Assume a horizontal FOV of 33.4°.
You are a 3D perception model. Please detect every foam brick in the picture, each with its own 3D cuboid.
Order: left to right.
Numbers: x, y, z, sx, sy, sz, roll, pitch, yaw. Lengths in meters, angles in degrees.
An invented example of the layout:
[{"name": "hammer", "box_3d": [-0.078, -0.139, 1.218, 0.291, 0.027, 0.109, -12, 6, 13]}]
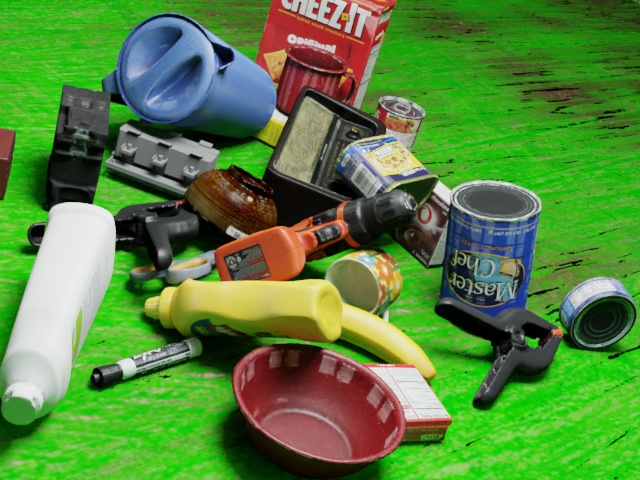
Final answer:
[{"name": "foam brick", "box_3d": [-0.371, -0.089, 1.192, 0.051, 0.053, 0.078, 10, 30, -15]}]

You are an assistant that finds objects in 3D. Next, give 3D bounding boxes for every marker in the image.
[{"name": "marker", "box_3d": [-0.161, 0.114, 0.991, 0.120, 0.020, 0.020, -15, 42, -45]}]

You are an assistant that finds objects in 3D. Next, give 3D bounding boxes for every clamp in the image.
[{"name": "clamp", "box_3d": [-0.184, -0.009, 1.148, 0.165, 0.036, 0.209, 14, 17, 26]}, {"name": "clamp", "box_3d": [0.204, 0.121, 1.152, 0.171, 0.039, 0.120, 5, 63, -34]}]

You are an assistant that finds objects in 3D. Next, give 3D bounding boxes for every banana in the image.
[{"name": "banana", "box_3d": [0.027, 0.098, 1.115, 0.198, 0.037, 0.069, 15, 51, -2]}]

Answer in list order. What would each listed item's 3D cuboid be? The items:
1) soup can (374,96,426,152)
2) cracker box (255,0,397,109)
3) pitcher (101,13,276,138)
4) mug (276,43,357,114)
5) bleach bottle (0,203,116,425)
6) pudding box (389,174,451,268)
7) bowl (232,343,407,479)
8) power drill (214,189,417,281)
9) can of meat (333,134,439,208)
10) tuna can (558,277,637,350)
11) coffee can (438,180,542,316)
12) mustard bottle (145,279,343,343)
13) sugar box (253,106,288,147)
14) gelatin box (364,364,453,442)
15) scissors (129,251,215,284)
[{"name": "soup can", "box_3d": [0.101, -0.144, 1.509, 0.068, 0.102, 0.068, 14, 29, -8]}, {"name": "cracker box", "box_3d": [-0.003, -0.276, 1.565, 0.164, 0.214, 0.072, 24, 28, 10]}, {"name": "pitcher", "box_3d": [-0.157, -0.198, 1.379, 0.149, 0.145, 0.242, 35, 8, 18]}, {"name": "mug", "box_3d": [-0.005, -0.218, 1.502, 0.117, 0.082, 0.093, 7, 30, -22]}, {"name": "bleach bottle", "box_3d": [-0.235, 0.067, 0.942, 0.068, 0.103, 0.251, 6, 28, -3]}, {"name": "pudding box", "box_3d": [0.127, -0.033, 1.343, 0.039, 0.090, 0.114, -8, 38, -40]}, {"name": "bowl", "box_3d": [-0.007, 0.162, 0.955, 0.162, 0.055, 0.162, 14, 28, -8]}, {"name": "power drill", "box_3d": [-0.007, 0.001, 1.128, 0.187, 0.185, 0.057, -19, 87, -56]}, {"name": "can of meat", "box_3d": [0.078, -0.078, 1.279, 0.101, 0.058, 0.084, -15, 55, -46]}, {"name": "tuna can", "box_3d": [0.326, 0.087, 1.250, 0.086, 0.086, 0.034, 7, 32, -19]}, {"name": "coffee can", "box_3d": [0.192, 0.016, 1.218, 0.103, 0.140, 0.103, 2, 28, -1]}, {"name": "mustard bottle", "box_3d": [-0.080, 0.067, 1.035, 0.192, 0.058, 0.096, 1, -13, 17]}, {"name": "sugar box", "box_3d": [-0.087, -0.185, 1.536, 0.176, 0.048, 0.093, 26, 30, 20]}, {"name": "gelatin box", "box_3d": [0.076, 0.158, 1.038, 0.073, 0.030, 0.089, 3, 32, -28]}, {"name": "scissors", "box_3d": [-0.140, 0.023, 1.158, 0.096, 0.016, 0.201, -6, 7, 10]}]
